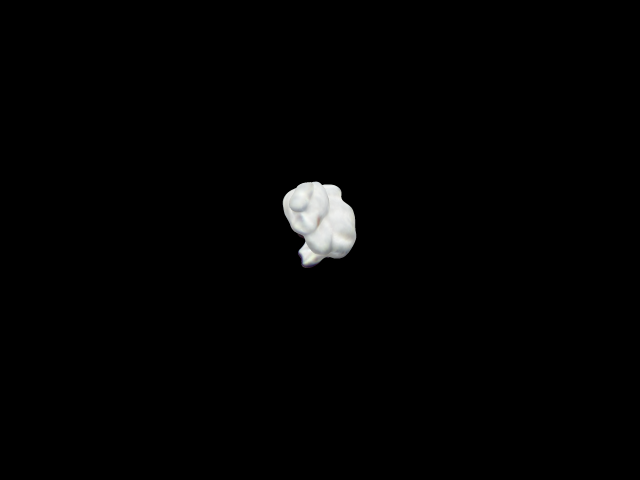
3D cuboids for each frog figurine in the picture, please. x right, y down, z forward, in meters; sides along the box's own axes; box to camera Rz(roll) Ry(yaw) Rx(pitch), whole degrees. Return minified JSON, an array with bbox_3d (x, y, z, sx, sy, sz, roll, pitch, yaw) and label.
[{"bbox_3d":[0.003,-0.043,0.850,0.123,0.141,0.155,12,-38,10],"label":"frog figurine"}]
